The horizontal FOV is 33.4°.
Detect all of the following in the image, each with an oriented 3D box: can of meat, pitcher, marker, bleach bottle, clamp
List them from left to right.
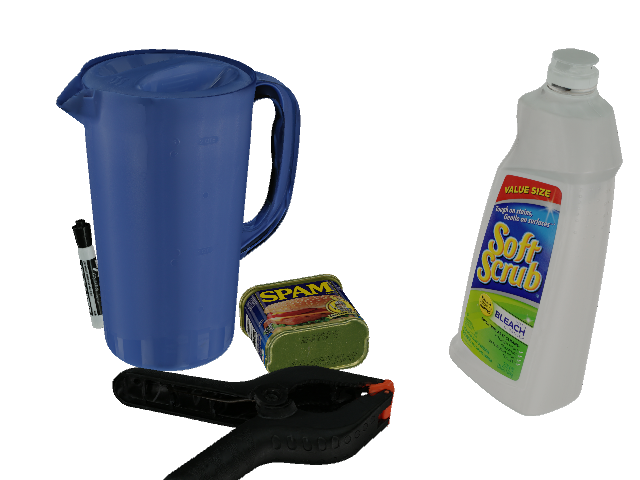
[{"bbox_3d":[-0.245,0.035,1.138,0.020,0.121,0.020,-7,19,2],"label":"marker"},{"bbox_3d":[-0.110,-0.024,0.852,0.149,0.243,0.144,12,27,19],"label":"pitcher"},{"bbox_3d":[-0.033,0.112,0.628,0.171,0.039,0.120,-3,35,-13],"label":"clamp"},{"bbox_3d":[-0.015,0.079,0.974,0.102,0.057,0.084,-9,28,-16],"label":"can of meat"},{"bbox_3d":[0.147,-0.008,0.720,0.068,0.251,0.103,-16,35,-28],"label":"bleach bottle"}]
